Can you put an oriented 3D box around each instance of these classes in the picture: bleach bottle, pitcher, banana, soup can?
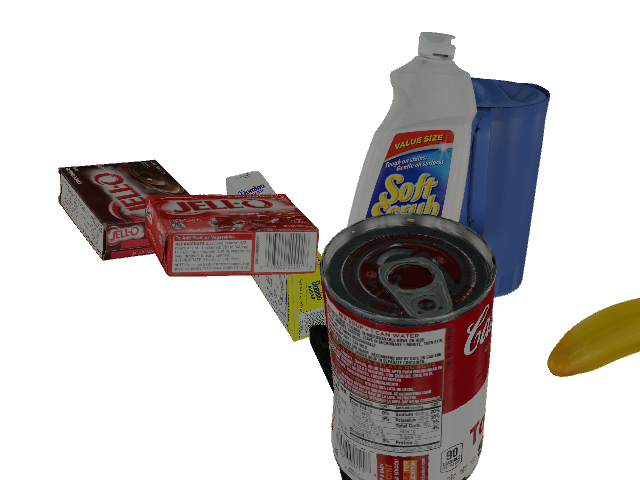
[{"bbox_3d":[0.073,-0.053,0.920,0.102,0.251,0.068,10,16,8],"label":"bleach bottle"},{"bbox_3d":[0.182,-0.057,1.221,0.149,0.243,0.145,-9,24,-22],"label":"pitcher"},{"bbox_3d":[0.255,0.065,0.764,0.197,0.037,0.069,-1,33,-2],"label":"banana"},{"bbox_3d":[0.035,0.049,0.439,0.068,0.102,0.068,-2,36,1],"label":"soup can"}]

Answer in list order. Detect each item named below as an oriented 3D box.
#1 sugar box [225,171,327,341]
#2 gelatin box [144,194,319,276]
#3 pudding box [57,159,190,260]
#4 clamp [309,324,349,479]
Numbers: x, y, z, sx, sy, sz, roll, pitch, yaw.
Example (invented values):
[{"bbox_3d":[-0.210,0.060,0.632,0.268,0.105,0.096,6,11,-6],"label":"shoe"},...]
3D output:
[{"bbox_3d":[-0.046,0.012,1.095,0.048,0.093,0.176,-14,41,-17],"label":"sugar box"},{"bbox_3d":[-0.053,-0.005,0.620,0.089,0.030,0.073,-1,18,-17],"label":"gelatin box"},{"bbox_3d":[-0.159,-0.028,0.890,0.089,0.039,0.114,-7,28,-32],"label":"pudding box"},{"bbox_3d":[0.036,0.112,0.790,0.036,0.210,0.165,3,-38,-18],"label":"clamp"}]
